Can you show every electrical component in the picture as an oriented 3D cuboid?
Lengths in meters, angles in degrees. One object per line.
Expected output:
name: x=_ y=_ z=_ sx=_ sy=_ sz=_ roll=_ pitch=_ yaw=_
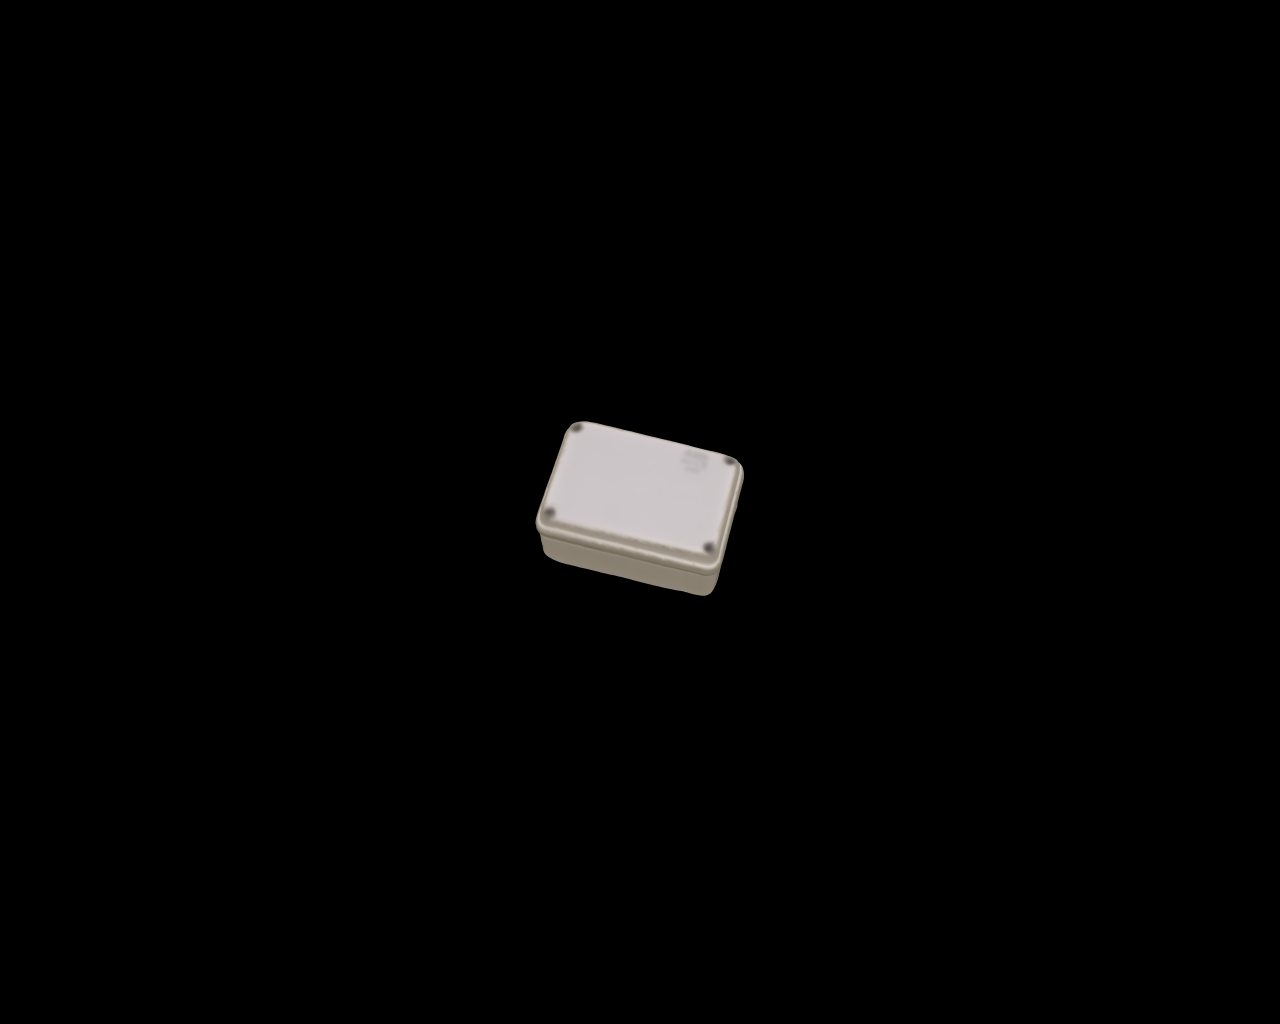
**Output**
electrical component: x=0.001 y=-0.003 z=0.650 sx=0.113 sy=0.078 sz=0.057 roll=14 pitch=-26 yaw=7
